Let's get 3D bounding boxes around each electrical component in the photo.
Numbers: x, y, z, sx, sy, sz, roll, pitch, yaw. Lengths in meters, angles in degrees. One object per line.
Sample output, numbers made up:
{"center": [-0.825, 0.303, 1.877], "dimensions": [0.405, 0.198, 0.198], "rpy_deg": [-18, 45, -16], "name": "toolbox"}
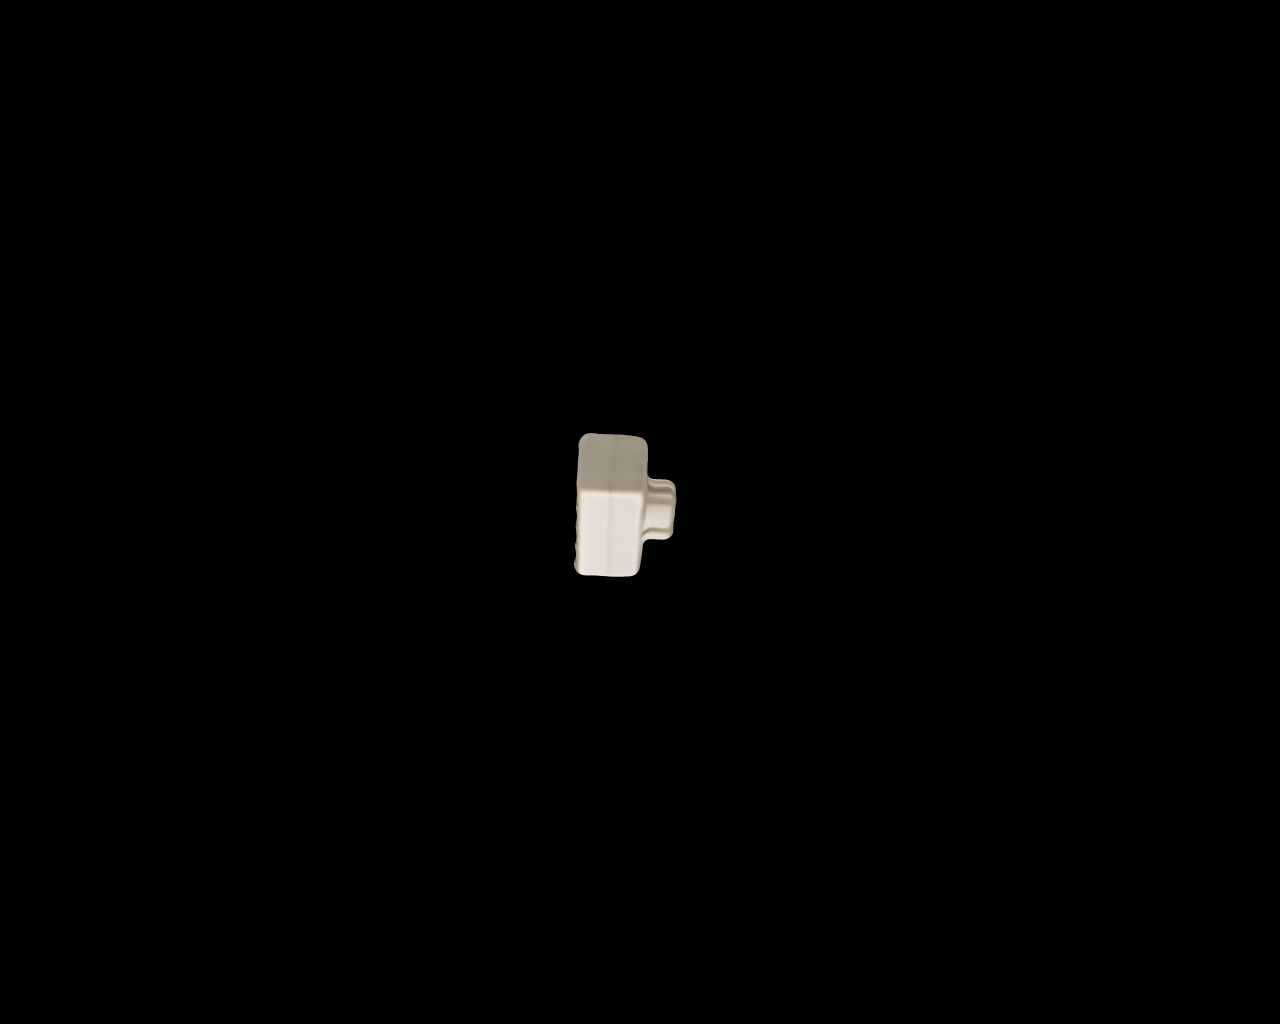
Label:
{"center": [0.001, -0.003, 0.650], "dimensions": [0.076, 0.047, 0.083], "rpy_deg": [2, -40, -2], "name": "electrical component"}
